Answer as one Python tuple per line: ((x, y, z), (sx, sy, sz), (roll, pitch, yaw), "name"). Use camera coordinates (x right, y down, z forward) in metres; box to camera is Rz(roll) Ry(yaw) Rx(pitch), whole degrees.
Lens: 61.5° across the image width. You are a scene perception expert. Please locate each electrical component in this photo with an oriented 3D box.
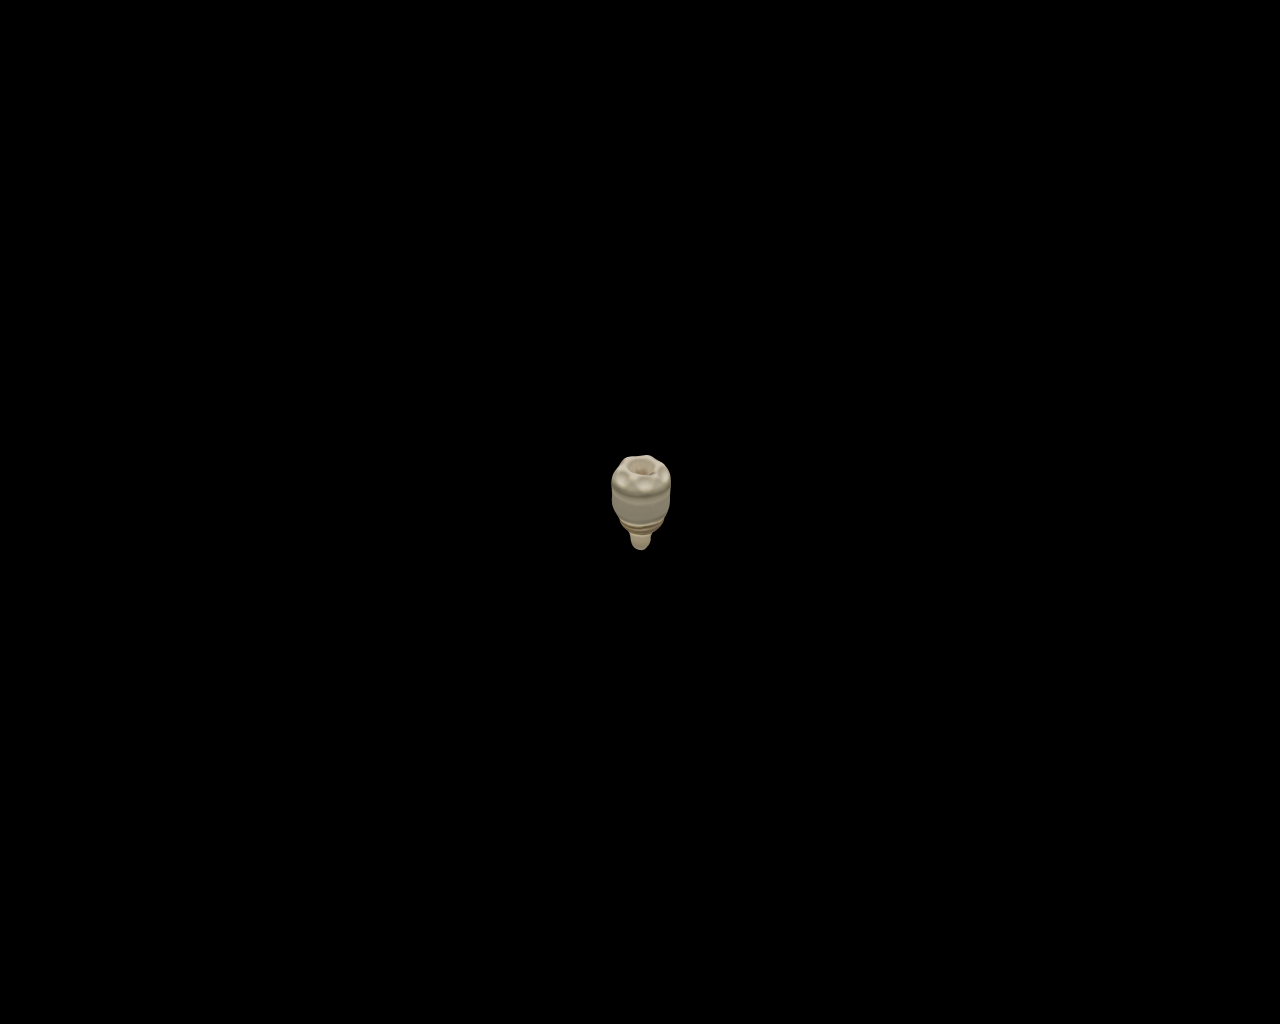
((0.001, -0.003, 0.650), (0.035, 0.061, 0.035), (0, 34, 0), "electrical component")
